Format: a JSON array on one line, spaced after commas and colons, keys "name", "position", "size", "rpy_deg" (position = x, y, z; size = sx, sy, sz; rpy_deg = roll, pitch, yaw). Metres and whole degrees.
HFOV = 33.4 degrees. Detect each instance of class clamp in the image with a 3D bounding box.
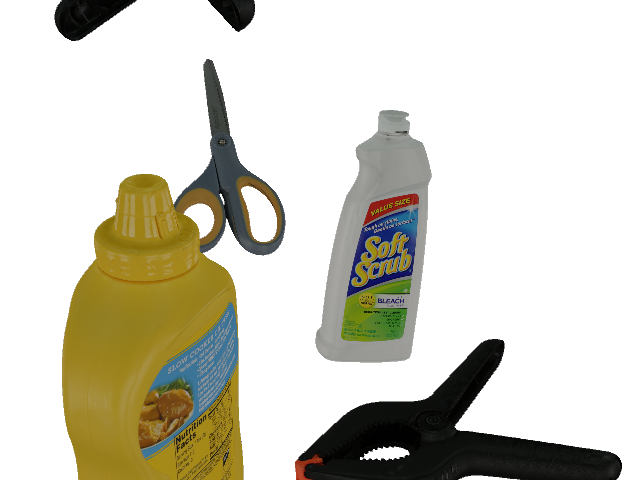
[{"name": "clamp", "position": [-0.083, -0.178, 0.674], "size": [0.120, 0.171, 0.039], "rpy_deg": [9, -42, 11]}, {"name": "clamp", "position": [0.079, 0.133, 0.750], "size": [0.209, 0.036, 0.165], "rpy_deg": [-9, 29, -12]}]

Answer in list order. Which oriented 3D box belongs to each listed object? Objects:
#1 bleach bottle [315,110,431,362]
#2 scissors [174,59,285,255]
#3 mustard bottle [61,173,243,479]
[{"name": "bleach bottle", "position": [0.054, -0.005, 1.067], "size": [0.102, 0.251, 0.068], "rpy_deg": [1, 18, -9]}, {"name": "scissors", "position": [-0.093, -0.063, 0.848], "size": [0.096, 0.202, 0.016], "rpy_deg": [-20, -32, -16]}, {"name": "mustard bottle", "position": [-0.069, 0.063, 0.450], "size": [0.058, 0.192, 0.096], "rpy_deg": [14, 30, 22]}]
